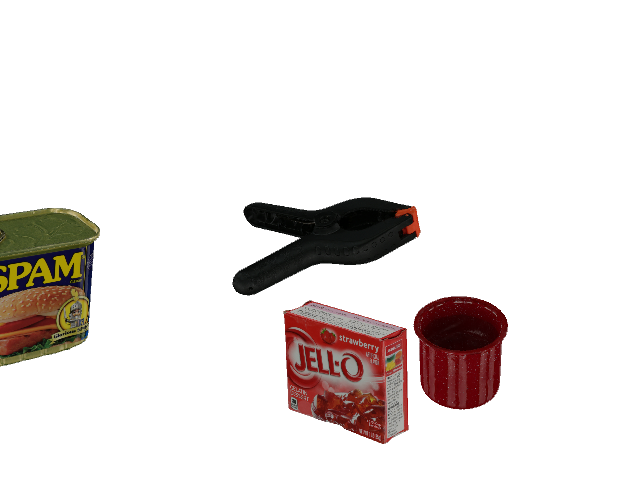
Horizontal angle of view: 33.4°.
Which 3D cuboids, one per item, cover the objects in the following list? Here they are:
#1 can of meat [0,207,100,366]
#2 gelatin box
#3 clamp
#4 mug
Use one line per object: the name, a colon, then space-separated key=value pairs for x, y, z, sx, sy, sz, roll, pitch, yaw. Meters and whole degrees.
can of meat: x=-0.200 y=0.031 z=0.706 sx=0.101 sy=0.084 sz=0.058 roll=-11 pitch=29 yaw=-40
gelatin box: x=0.016 y=0.086 z=0.710 sx=0.089 sy=0.073 sz=0.030 roll=13 pitch=23 yaw=40
clamp: x=0.000 y=0.002 z=0.950 sx=0.172 sy=0.039 sz=0.120 roll=-5 pitch=43 yaw=18
mug: x=0.148 y=0.110 z=1.089 sx=0.093 sy=0.081 sz=0.117 roll=18 pitch=40 yaw=30
